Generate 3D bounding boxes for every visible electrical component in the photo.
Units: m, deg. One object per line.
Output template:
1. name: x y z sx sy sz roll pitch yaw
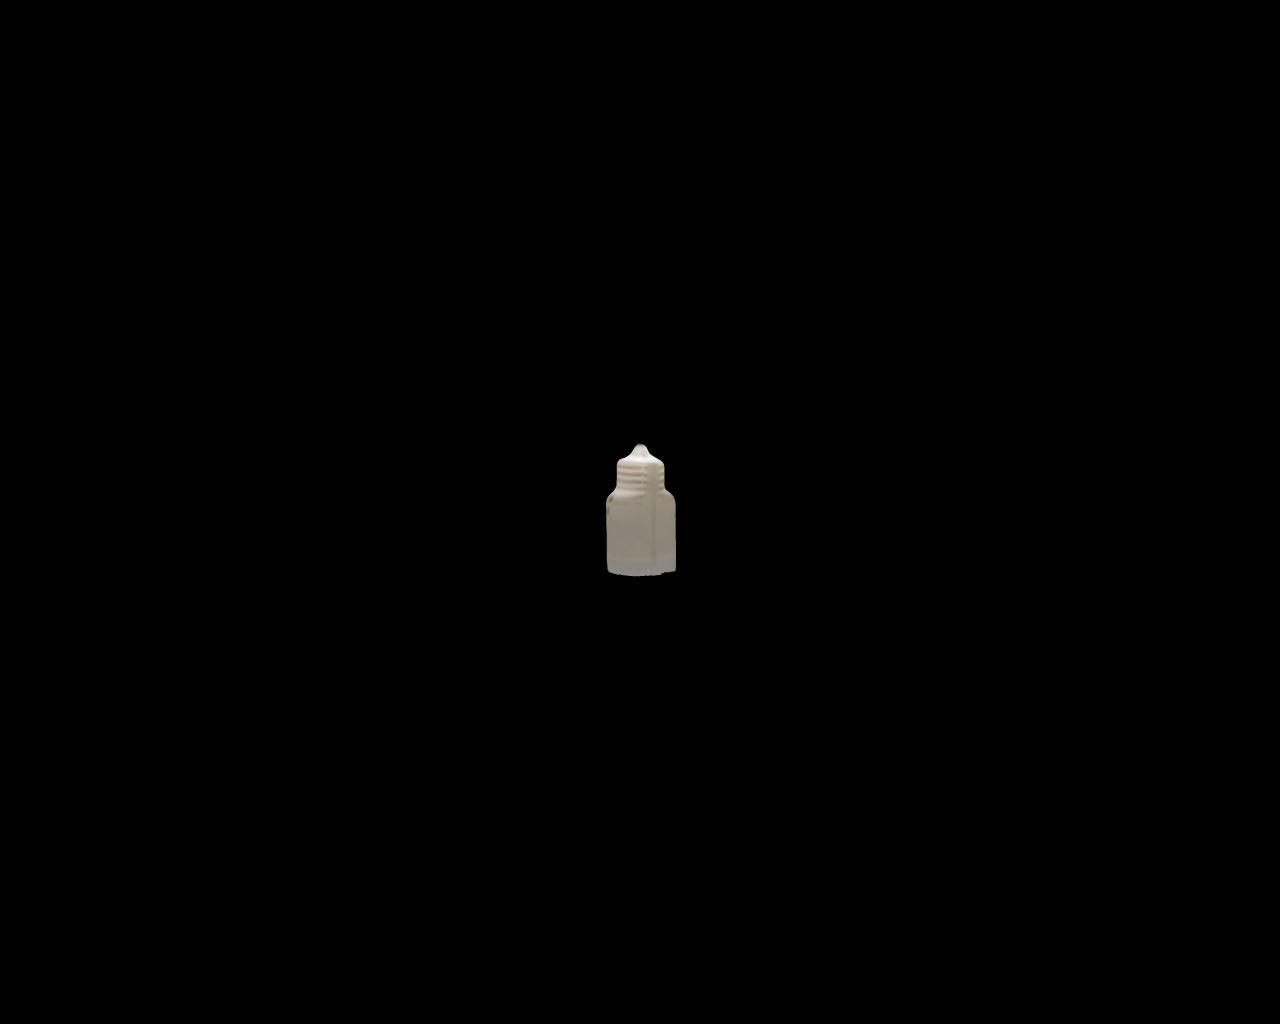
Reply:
1. electrical component: 0.001 -0.003 0.650 0.043 0.080 0.043 0 7 0
